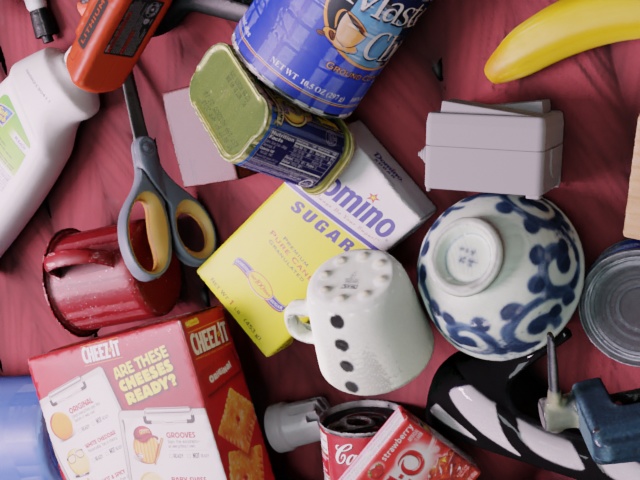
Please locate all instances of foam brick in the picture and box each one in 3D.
[{"bbox_3d":[-0.080,-0.084,0.825,0.053,0.051,0.078,-7,101,28],"label":"foam brick"}]

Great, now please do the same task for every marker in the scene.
[{"bbox_3d":[-0.243,-0.222,0.884,0.020,0.020,0.121,-12,98,28],"label":"marker"}]

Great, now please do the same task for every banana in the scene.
[{"bbox_3d":[0.201,-0.133,0.685,0.198,0.037,0.069,5,104,24],"label":"banana"}]

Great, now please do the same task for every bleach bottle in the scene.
[{"bbox_3d":[-0.260,-0.070,0.910,0.251,0.068,0.102,-42,85,26],"label":"bleach bottle"}]

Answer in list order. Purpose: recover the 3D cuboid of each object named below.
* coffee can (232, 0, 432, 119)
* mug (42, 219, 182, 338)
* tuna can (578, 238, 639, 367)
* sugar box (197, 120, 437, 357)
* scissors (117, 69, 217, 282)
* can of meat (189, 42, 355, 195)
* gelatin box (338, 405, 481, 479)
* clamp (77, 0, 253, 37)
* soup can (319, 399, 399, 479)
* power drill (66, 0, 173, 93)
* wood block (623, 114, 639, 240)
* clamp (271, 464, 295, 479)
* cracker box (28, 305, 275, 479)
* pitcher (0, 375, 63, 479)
[{"bbox_3d":[0.019,-0.168,0.725,0.103,0.102,0.140,42,117,10],"label":"coffee can"},{"bbox_3d":[-0.172,0.025,0.866,0.082,0.117,0.093,-11,70,23],"label":"mug"},{"bbox_3d":[0.220,0.043,0.725,0.086,0.033,0.086,7,107,24],"label":"tuna can"},{"bbox_3d":[-0.006,0.001,0.816,0.093,0.048,0.176,49,119,7],"label":"sugar box"},{"bbox_3d":[-0.126,-0.062,0.863,0.016,0.096,0.202,-21,63,45],"label":"scissors"},{"bbox_3d":[-0.037,-0.087,0.755,0.057,0.083,0.102,-51,48,22],"label":"can of meat"},{"bbox_3d":[0.061,0.178,0.781,0.073,0.030,0.089,37,96,-13],"label":"gelatin box"},{"bbox_3d":[-0.110,-0.194,0.817,0.172,0.039,0.120,-23,88,33],"label":"clamp"},{"bbox_3d":[0.037,0.184,0.832,0.069,0.068,0.102,1,104,25],"label":"soup can"},{"bbox_3d":[-0.210,-0.198,0.817,0.188,0.057,0.185,44,115,19],"label":"power drill"},{"bbox_3d":[0.294,-0.040,0.623,0.206,0.090,0.090,13,131,22],"label":"wood block"},{"bbox_3d":[-0.098,0.195,0.917,0.165,0.036,0.210,-41,82,28],"label":"clamp"},{"bbox_3d":[-0.128,0.175,0.865,0.164,0.072,0.214,-16,91,28],"label":"cracker box"},{"bbox_3d":[-0.314,0.195,0.965,0.243,0.144,0.149,-9,100,24],"label":"pitcher"}]
